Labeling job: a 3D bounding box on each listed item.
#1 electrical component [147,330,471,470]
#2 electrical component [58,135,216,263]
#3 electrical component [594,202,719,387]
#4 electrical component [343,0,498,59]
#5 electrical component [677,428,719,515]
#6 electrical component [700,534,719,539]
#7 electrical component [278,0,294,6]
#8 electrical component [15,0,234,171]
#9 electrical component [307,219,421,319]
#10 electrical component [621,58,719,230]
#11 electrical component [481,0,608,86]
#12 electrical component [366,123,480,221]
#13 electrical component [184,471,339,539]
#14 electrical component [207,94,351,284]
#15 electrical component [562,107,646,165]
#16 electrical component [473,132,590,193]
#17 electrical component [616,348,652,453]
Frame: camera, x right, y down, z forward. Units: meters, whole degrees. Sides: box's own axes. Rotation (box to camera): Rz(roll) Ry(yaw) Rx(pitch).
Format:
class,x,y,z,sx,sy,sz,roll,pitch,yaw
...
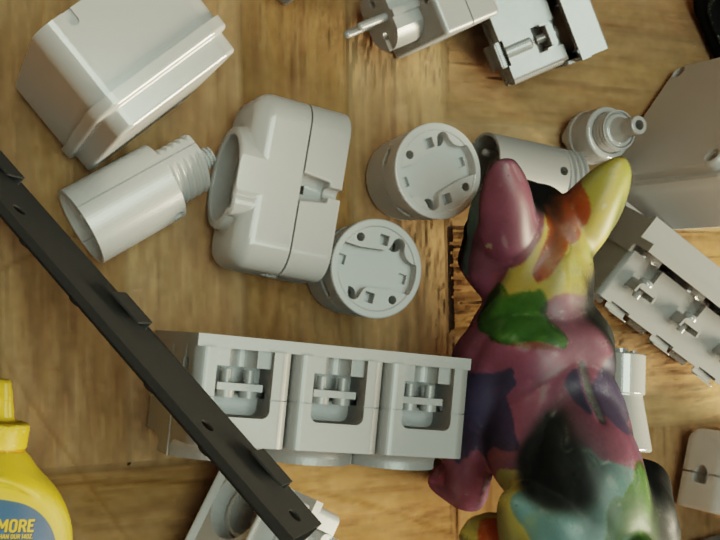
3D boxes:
class,x,y,z,sx,sy,sz,roll,pitch,yaw
electrical component,-0.029,0.070,0.575,0.150,0.089,0.061,7,85,-24
electrical component,-0.112,-0.042,0.568,0.081,0.043,0.043,-33,101,-22
electrical component,0.204,0.019,0.695,0.121,0.078,0.063,35,97,-19
electrical component,0.026,-0.150,0.622,0.077,0.066,0.047,-27,99,-23
electrical component,0.267,0.140,0.725,0.095,0.054,0.059,16,81,-23
electrical component,0.263,0.204,0.698,0.059,0.095,0.053,-6,90,-24
electrical component,-0.028,-0.194,0.593,0.047,0.077,0.065,38,74,-18
electrical component,-0.118,-0.099,0.530,0.078,0.113,0.057,-42,101,-20
electrical component,0.000,0.000,0.615,0.055,0.047,0.055,1,88,-24
electrical component,0.230,-0.083,0.688,0.056,0.109,0.108,43,72,-20
electrical component,0.094,-0.178,0.651,0.063,0.078,0.121,-23,98,2
electrical component,0.035,-0.055,0.633,0.055,0.047,0.055,1,88,-24
electrical component,-0.065,0.171,0.569,0.063,0.079,0.121,38,72,-41
electrical component,-0.047,-0.045,0.591,0.059,0.054,0.095,12,83,-23
electrical component,0.157,-0.087,0.680,0.035,0.061,0.035,1,87,-24
electrical component,0.110,-0.057,0.668,0.081,0.043,0.043,8,85,-24
electrical component,0.165,0.083,0.690,0.044,0.044,0.065,8,80,-24
